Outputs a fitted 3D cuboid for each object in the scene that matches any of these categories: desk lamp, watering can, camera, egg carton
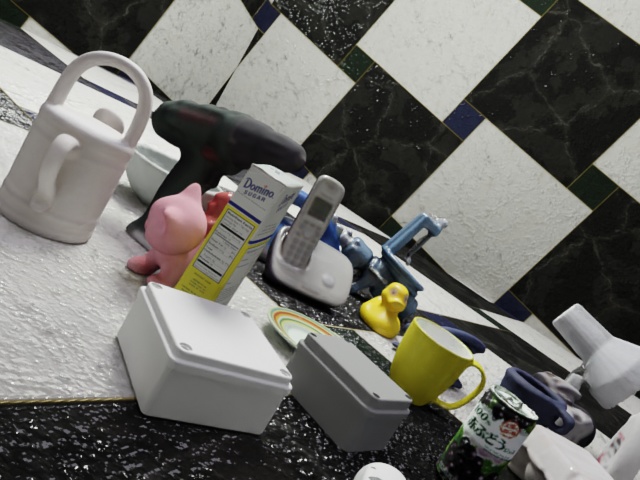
[{"bbox_3d":[0.446,0.235,1.003,0.202,0.213,0.118,35,9,23],"label":"desk lamp"},{"bbox_3d":[-0.249,-0.106,0.601,0.101,0.194,0.172,25,10,-36],"label":"watering can"},{"bbox_3d":[0.380,0.279,0.899,0.137,0.101,0.143,28,9,-19],"label":"camera"},{"bbox_3d":[0.284,0.281,0.658,0.107,0.069,0.150,30,8,-10],"label":"egg carton"}]

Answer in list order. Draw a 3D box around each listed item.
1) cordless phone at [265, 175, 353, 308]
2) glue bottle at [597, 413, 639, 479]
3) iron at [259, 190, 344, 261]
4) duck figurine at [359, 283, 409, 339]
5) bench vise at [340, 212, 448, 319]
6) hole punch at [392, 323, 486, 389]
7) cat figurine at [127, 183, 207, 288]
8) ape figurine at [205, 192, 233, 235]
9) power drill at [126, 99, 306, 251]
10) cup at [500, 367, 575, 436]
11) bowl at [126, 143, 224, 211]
[{"bbox_3d":[0.008,0.003,0.903,0.148,0.185,0.094,27,9,-24],"label":"cordless phone"},{"bbox_3d":[0.483,0.302,0.876,0.037,0.173,0.078,32,8,9],"label":"glue bottle"},{"bbox_3d":[-0.044,-0.022,1.017,0.259,0.141,0.118,28,9,-22],"label":"iron"},{"bbox_3d":[0.119,0.113,0.996,0.078,0.086,0.104,29,9,-11],"label":"duck figurine"},{"bbox_3d":[0.143,0.027,1.120,0.208,0.219,0.121,27,9,-27],"label":"bench vise"},{"bbox_3d":[0.188,0.167,0.910,0.109,0.091,0.100,26,10,-30],"label":"hole punch"},{"bbox_3d":[-0.146,-0.002,0.624,0.067,0.117,0.128,36,10,31],"label":"cat figurine"},{"bbox_3d":[-0.154,-0.031,0.849,0.076,0.092,0.078,32,8,6],"label":"ape figurine"},{"bbox_3d":[-0.145,-0.072,0.720,0.229,0.208,0.076,35,9,26],"label":"power drill"},{"bbox_3d":[0.281,0.243,0.778,0.092,0.095,0.117,26,10,-32],"label":"cup"},{"bbox_3d":[-0.240,-0.083,0.907,0.167,0.074,0.167,31,8,-5],"label":"bowl"}]
